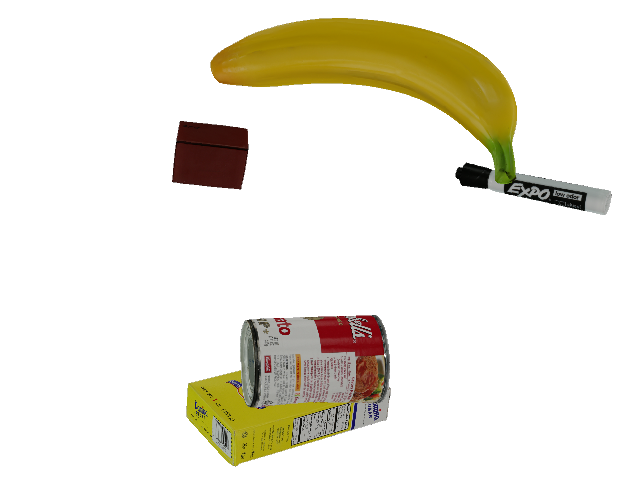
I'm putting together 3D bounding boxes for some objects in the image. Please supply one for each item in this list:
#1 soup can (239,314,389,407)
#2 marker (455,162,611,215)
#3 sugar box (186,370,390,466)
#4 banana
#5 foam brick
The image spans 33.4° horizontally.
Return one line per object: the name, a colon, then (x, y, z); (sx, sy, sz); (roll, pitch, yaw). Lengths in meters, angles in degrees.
soup can: (-0.006, 0.092, 0.809); (0.102, 0.068, 0.068); (-1, 0, -14)
marker: (0.163, -0.041, 0.826); (0.121, 0.020, 0.020); (14, 6, 25)
sugar box: (-0.030, 0.154, 1.025); (0.175, 0.048, 0.093); (-14, 31, -32)
banana: (0.032, -0.094, 0.601); (0.198, 0.069, 0.037); (22, -30, 25)
foam brick: (-0.119, -0.093, 1.161); (0.078, 0.051, 0.053); (6, 30, -6)
